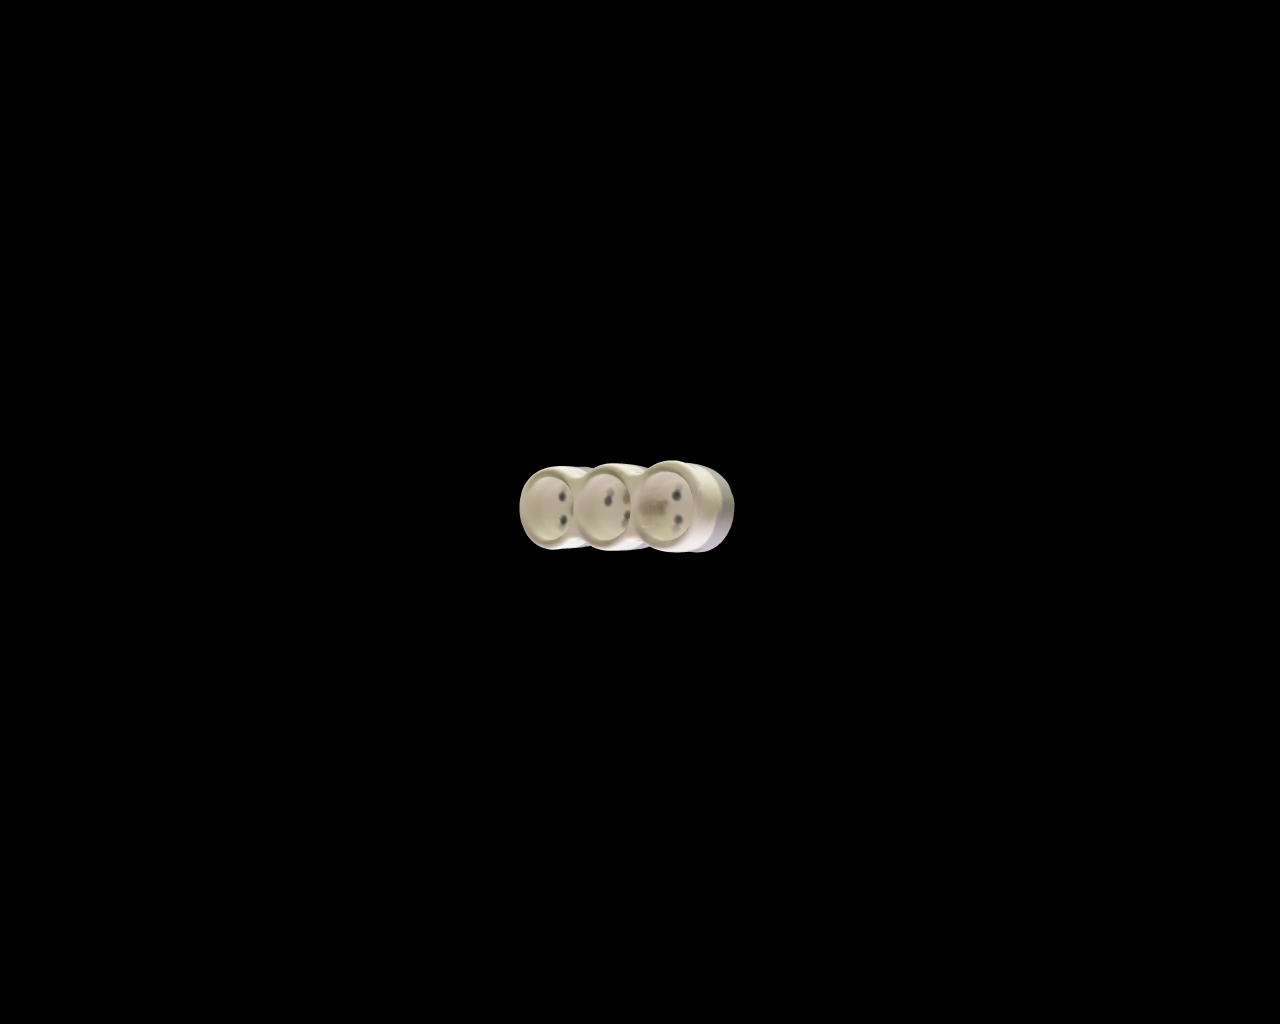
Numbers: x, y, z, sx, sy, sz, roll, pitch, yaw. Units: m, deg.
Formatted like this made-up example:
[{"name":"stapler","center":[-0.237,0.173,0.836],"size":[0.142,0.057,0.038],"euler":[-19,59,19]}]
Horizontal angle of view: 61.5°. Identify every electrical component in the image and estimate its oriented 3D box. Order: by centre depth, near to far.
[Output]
[{"name":"electrical component","center":[0.001,-0.003,0.650],"size":[0.138,0.052,0.074],"euler":[0,0,37]}]
